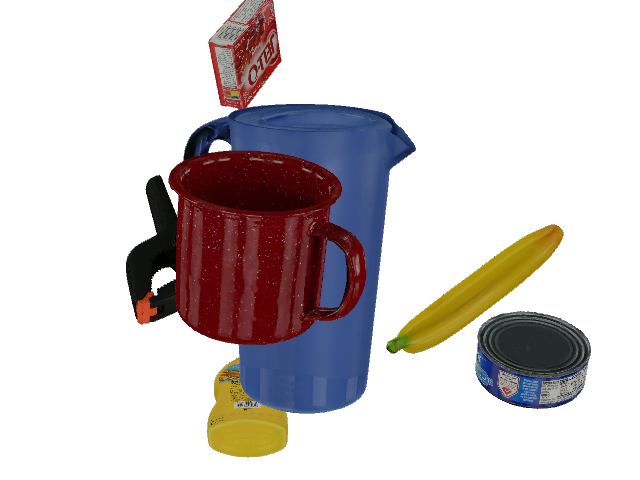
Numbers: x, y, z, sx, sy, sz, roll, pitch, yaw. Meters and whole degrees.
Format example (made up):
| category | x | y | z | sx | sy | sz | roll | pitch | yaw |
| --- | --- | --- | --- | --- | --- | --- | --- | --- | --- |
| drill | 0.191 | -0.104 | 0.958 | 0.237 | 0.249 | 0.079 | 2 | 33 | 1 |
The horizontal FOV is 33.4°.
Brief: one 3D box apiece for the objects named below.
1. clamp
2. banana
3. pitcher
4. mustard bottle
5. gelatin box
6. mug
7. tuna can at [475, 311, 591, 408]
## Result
| category | x | y | z | sx | sy | sz | roll | pitch | yaw |
| --- | --- | --- | --- | --- | --- | --- | --- | --- | --- |
| clamp | -0.141 | 0.006 | 1.068 | 0.165 | 0.036 | 0.209 | 19 | 39 | 16 |
| banana | 0.147 | 0.053 | 1.014 | 0.198 | 0.037 | 0.069 | -37 | -1 | -2 |
| pitcher | -0.021 | 0.011 | 0.875 | 0.144 | 0.243 | 0.149 | -8 | 19 | -32 |
| mustard bottle | -0.088 | 0.195 | 1.347 | 0.096 | 0.058 | 0.191 | -2 | 26 | 0 |
| gelatin box | -0.070 | -0.180 | 1.021 | 0.030 | 0.073 | 0.089 | 13 | 46 | 20 |
| mug | -0.027 | 0.007 | 0.581 | 0.117 | 0.081 | 0.093 | 17 | 27 | 25 |
| tuna can | 0.163 | 0.092 | 0.823 | 0.086 | 0.034 | 0.086 | 1 | 29 | -1 |
